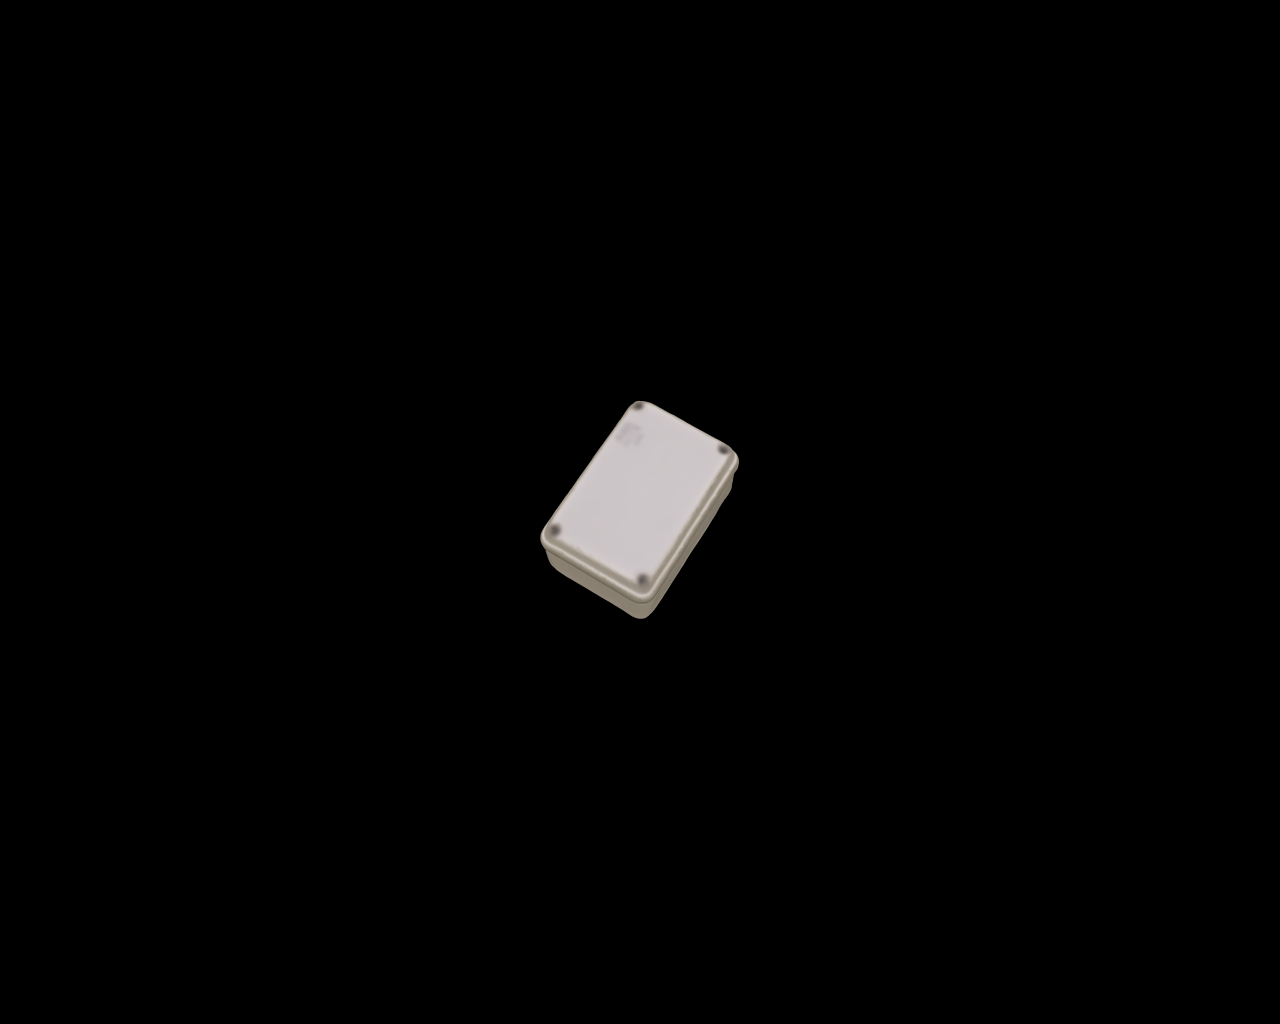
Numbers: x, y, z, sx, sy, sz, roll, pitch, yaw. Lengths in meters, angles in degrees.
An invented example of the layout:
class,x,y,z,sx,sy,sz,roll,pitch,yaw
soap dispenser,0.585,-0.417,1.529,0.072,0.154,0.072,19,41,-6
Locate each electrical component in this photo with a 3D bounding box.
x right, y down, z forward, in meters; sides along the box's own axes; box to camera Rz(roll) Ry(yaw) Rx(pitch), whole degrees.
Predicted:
class,x,y,z,sx,sy,sz,roll,pitch,yaw
electrical component,0.001,-0.003,0.650,0.078,0.113,0.057,30,-19,12
